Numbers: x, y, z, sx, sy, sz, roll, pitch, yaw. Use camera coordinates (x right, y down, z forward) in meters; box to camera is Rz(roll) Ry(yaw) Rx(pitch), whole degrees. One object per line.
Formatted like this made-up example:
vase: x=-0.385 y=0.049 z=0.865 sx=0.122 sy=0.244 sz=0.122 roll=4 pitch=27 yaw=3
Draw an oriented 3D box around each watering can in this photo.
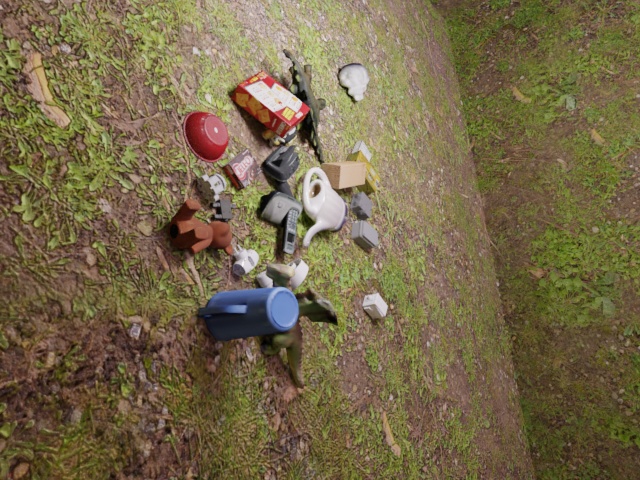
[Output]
watering can: x=0.006 y=-0.092 z=1.821 sx=0.221 sy=0.103 sz=0.355 roll=36 pitch=47 yaw=-43

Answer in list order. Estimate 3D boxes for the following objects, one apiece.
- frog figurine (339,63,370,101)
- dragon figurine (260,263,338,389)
frog figurine: x=0.155 y=-0.708 z=2.314 sx=0.138 sy=0.122 sz=0.159 roll=-7 pitch=90 yaw=-23
dragon figurine: x=-0.061 y=0.239 z=1.467 sx=0.406 sy=0.240 sz=0.124 roll=61 pitch=31 yaw=-14
